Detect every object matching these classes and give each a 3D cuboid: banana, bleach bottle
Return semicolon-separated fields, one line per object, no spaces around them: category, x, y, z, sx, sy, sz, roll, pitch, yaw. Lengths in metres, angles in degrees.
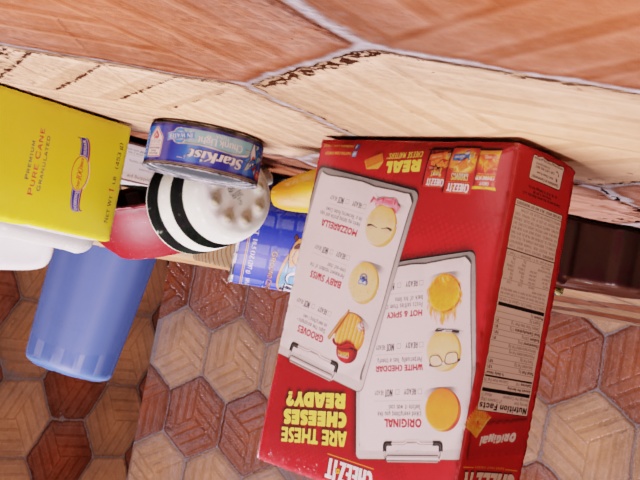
banana;0.064;-0.021;0.774;0.197;0.070;0.037;18;-147;-22
bleach bottle;-0.327;-0.044;1.127;0.102;0.068;0.251;1;-160;-11

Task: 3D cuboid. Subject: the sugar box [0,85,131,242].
sugar box;-0.223;-0.059;0.759;0.048;0.093;0.175;6;175;41

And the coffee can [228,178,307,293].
coffee can;-0.006;0.001;0.978;0.140;0.103;0.103;11;176;-4

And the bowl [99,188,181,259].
bowl;-0.145;-0.020;0.986;0.162;0.055;0.162;-9;-169;2

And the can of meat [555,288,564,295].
can of meat;0.206;0.025;1.096;0.084;0.057;0.102;7;176;21

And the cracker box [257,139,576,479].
cracker box;0.057;0.049;0.653;0.072;0.214;0.164;14;175;-42

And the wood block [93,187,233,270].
wood block;-0.155;-0.023;1.154;0.090;0.090;0.207;15;175;-43

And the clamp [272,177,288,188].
clamp;0.059;-0.026;0.872;0.171;0.039;0.120;6;-174;-29

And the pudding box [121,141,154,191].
pudding box;-0.181;-0.069;0.918;0.113;0.039;0.090;11;178;-32

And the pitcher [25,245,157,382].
pitcher;-0.269;0.044;1.308;0.149;0.243;0.145;21;174;-40

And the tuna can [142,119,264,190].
tuna can;-0.085;-0.062;0.779;0.086;0.034;0.086;11;176;0
